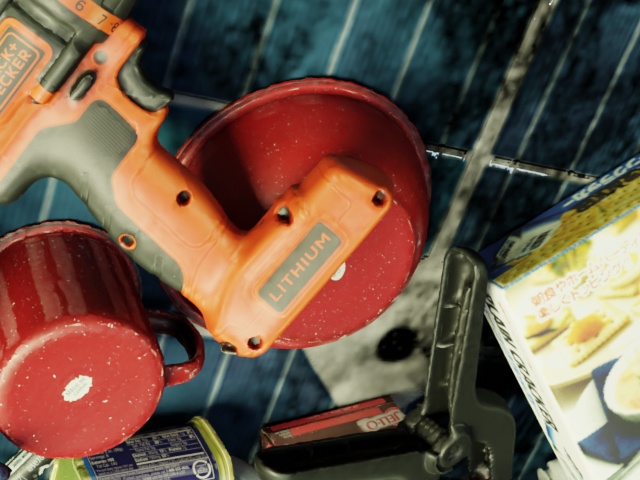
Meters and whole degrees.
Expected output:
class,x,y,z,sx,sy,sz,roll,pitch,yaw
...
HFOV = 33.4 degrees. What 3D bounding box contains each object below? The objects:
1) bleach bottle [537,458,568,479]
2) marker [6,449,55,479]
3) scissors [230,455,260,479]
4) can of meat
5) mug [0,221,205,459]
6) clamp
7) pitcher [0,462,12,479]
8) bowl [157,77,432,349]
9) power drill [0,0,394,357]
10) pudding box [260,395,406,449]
class,x,y,z,sx,sy,sz,roll,pitch,yaw
bleach bottle,0.274,0.134,0.759,0.250,0.068,0.102,-20,132,-8
marker,-0.146,0.110,0.580,0.121,0.020,0.020,-44,127,6
scissors,0.000,0.162,0.607,0.202,0.016,0.096,-10,111,32
can of meat,-0.104,0.153,0.591,0.083,0.057,0.102,-4,126,-34
mug,-0.112,0.052,0.520,0.117,0.082,0.093,8,116,-28
clamp,0.070,0.105,0.620,0.164,0.036,0.209,-50,137,-1
pitcher,-0.238,0.025,0.429,0.149,0.145,0.243,-24,124,-24
bowl,-0.004,0.001,0.554,0.162,0.055,0.162,-12,124,-18
power drill,-0.061,-0.053,0.460,0.187,0.057,0.184,38,100,-12
pudding box,0.010,0.159,0.668,0.090,0.039,0.113,-11,124,-19
